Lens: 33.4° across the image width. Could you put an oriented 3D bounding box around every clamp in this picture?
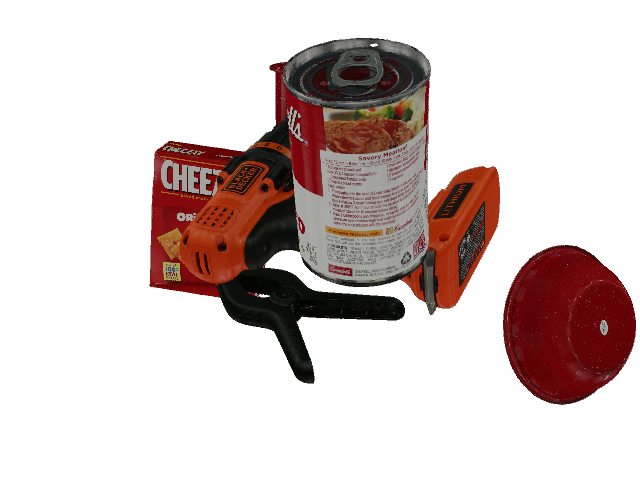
[{"bbox_3d":[-0.038,0.076,1.129,0.210,0.036,0.164,19,33,27],"label":"clamp"}]

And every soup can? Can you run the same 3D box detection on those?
[{"bbox_3d":[0.020,-0.037,0.515,0.068,0.102,0.068,-3,35,2],"label":"soup can"}]

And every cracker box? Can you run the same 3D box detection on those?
[{"bbox_3d":[-0.163,-0.026,1.568,0.164,0.214,0.072,9,21,10],"label":"cracker box"}]

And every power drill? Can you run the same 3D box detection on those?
[{"bbox_3d":[0.022,-0.026,0.723,0.188,0.057,0.184,9,42,24],"label":"power drill"}]

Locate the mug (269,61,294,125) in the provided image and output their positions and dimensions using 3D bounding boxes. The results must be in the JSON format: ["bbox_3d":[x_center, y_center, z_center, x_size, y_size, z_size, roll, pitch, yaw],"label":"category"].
[{"bbox_3d":[0.014,-0.111,0.926,0.117,0.081,0.093,-5,16,-18],"label":"mug"}]

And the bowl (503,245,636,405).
[{"bbox_3d":[0.260,0.085,1.057,0.161,0.162,0.055,0,-1,-30],"label":"bowl"}]
